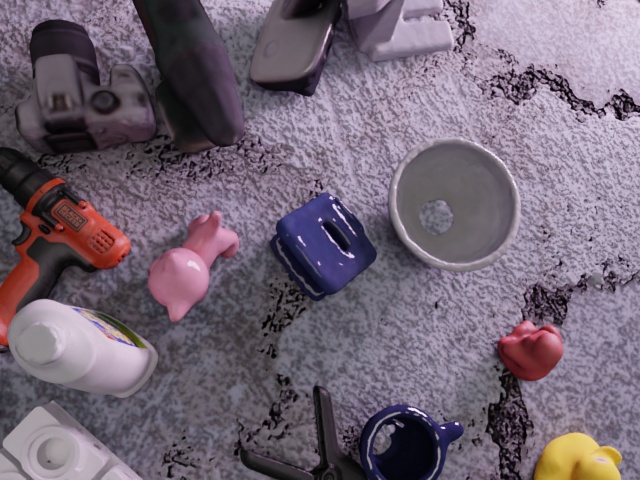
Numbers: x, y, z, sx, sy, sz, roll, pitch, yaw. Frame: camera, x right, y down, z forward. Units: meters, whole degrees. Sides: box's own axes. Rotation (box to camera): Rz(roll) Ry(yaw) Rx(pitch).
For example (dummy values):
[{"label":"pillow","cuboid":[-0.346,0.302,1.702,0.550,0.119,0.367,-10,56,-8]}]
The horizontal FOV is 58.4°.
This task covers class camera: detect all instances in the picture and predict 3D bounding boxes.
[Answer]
[{"label":"camera","cuboid":[-0.268,-0.179,0.645,0.143,0.100,0.137,-10,81,-12]}]

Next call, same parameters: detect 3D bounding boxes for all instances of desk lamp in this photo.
[{"label":"desk lamp","cuboid":[0.091,-0.313,0.680,0.203,0.213,0.118,-12,81,-12]}]

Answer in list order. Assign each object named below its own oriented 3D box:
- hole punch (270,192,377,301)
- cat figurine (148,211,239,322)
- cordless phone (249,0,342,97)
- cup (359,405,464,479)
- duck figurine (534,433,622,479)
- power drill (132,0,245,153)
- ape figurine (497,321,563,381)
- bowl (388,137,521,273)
[{"label":"hole punch","cuboid":[0.006,0.002,0.665,0.101,0.091,0.108,-38,88,-15]},{"label":"cat figurine","cuboid":[-0.140,0.024,0.619,0.067,0.117,0.128,31,75,-3]},{"label":"cordless phone","cuboid":[-0.020,-0.264,0.664,0.094,0.185,0.148,15,77,-7]},{"label":"cup","cuboid":[0.092,0.222,0.635,0.118,0.095,0.092,-16,82,-13]},{"label":"duck figurine","cuboid":[0.307,0.278,0.669,0.105,0.086,0.077,-41,88,-15]},{"label":"power drill","cuboid":[-0.137,-0.173,0.612,0.076,0.208,0.229,-23,84,-14]},{"label":"ape figurine","cuboid":[0.259,0.131,0.686,0.078,0.092,0.076,6,78,-9]},{"label":"bowl","cuboid":[0.155,-0.037,0.709,0.167,0.074,0.167,2,79,-10]}]
